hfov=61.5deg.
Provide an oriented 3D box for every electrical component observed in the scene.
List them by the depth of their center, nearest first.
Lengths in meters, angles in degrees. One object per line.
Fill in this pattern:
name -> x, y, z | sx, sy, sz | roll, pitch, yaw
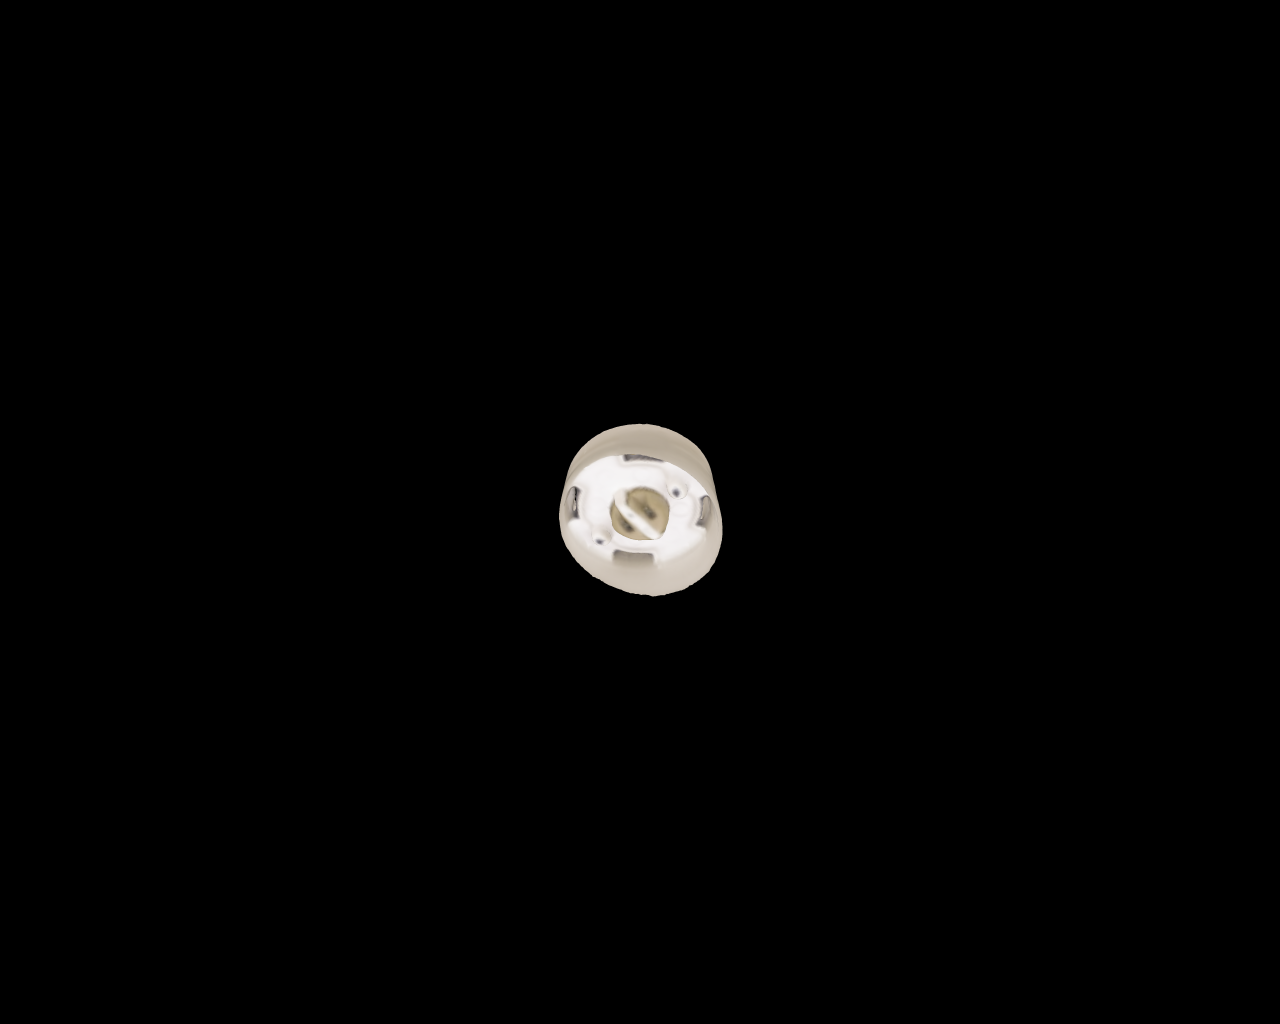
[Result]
electrical component -> 0.001, -0.003, 0.650 | 0.099, 0.099, 0.064 | 0, 41, 0
